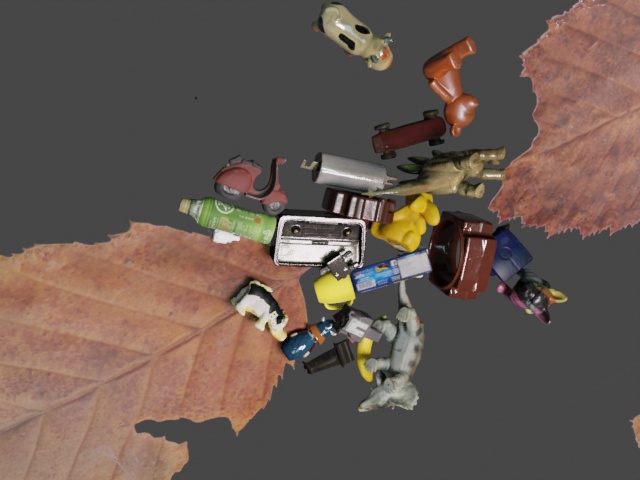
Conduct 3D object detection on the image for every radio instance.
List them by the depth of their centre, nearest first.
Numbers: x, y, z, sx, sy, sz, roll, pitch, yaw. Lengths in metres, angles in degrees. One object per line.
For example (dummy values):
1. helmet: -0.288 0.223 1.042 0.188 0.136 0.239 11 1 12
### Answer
1. radio: -0.003 -0.004 1.320 0.230 0.073 0.131 2 105 -16

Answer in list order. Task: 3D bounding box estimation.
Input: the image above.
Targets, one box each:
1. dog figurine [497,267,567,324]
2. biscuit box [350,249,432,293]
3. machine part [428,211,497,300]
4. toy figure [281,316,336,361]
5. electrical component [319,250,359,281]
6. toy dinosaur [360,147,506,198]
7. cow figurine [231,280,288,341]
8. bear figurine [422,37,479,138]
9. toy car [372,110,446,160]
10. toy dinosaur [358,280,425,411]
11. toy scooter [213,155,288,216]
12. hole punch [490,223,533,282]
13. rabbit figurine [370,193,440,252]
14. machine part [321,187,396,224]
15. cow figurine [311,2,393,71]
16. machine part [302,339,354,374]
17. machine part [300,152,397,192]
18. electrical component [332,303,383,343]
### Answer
1. dog figurine: 0.587 0.156 1.443 0.191 0.219 0.108 33 98 -20
2. biscuit box: 0.180 0.081 1.364 0.203 0.062 0.059 -17 80 8
3. machine part: 0.348 0.035 1.355 0.087 0.201 0.201 7 104 -14
4. toy figure: -0.027 0.253 1.395 0.154 0.058 0.064 -32 115 -9
5. electrical component: 0.046 0.067 1.302 0.094 0.021 0.063 -33 111 -4
6. toy dinosaur: 0.293 -0.154 1.266 0.471 0.199 0.105 -18 108 -44
7. cow figurine: -0.132 0.175 1.343 0.167 0.068 0.098 42 86 -22
8. bear figurine: 0.331 -0.357 1.283 0.120 0.132 0.195 -42 107 -33
9. toy car: 0.217 -0.258 1.319 0.202 0.053 0.089 -19 104 -14
10. toy dinosaur: 0.221 0.289 1.438 0.192 0.131 0.404 24 84 -54
11. toy scooter: -0.148 -0.144 1.244 0.184 0.075 0.135 19 100 -22
12. hole punch: 0.495 0.040 1.457 0.142 0.092 0.115 -39 107 2
13. rabbit figurine: 0.224 -0.066 1.337 0.122 0.162 0.173 33 77 -8
14. machine part: 0.091 -0.085 1.275 0.179 0.179 0.056 9 99 -17
15. cow figurine: 0.082 -0.449 1.192 0.195 0.127 0.085 33 98 -18
16. machine part: 0.023 0.318 1.437 0.139 0.039 0.084 -19 114 -11
17. machine part: 0.070 -0.160 1.295 0.243 0.079 0.079 8 103 -17
18. electrical component: 0.100 0.217 1.364 0.119 0.048 0.074 23 100 -25
